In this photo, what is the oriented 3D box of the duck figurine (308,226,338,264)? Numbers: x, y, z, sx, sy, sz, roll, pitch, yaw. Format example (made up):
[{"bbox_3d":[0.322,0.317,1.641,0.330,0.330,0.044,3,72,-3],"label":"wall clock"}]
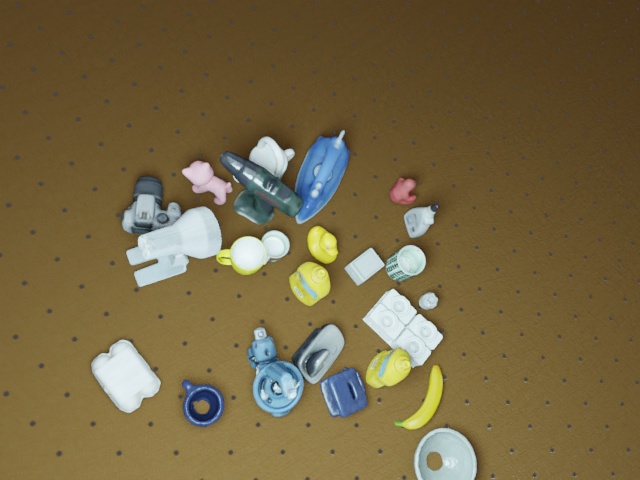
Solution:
[{"bbox_3d":[0.014,0.005,1.517,0.078,0.086,0.104,-25,82,-21],"label":"duck figurine"}]

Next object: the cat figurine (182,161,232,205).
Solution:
[{"bbox_3d":[-0.285,-0.157,1.465,0.128,0.117,0.067,25,69,-7],"label":"cat figurine"}]

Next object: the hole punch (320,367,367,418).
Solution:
[{"bbox_3d":[0.065,0.375,1.418,0.101,0.091,0.108,-18,79,-20],"label":"hole punch"}]

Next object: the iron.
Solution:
[{"bbox_3d":[0.005,-0.173,1.538,0.119,0.141,0.258,25,69,-7],"label":"iron"}]

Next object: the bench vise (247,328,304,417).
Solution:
[{"bbox_3d":[-0.114,0.308,1.319,0.122,0.219,0.207,-35,85,-22],"label":"bench vise"}]

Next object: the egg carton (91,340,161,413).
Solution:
[{"bbox_3d":[-0.444,0.311,1.306,0.107,0.069,0.150,-39,87,-22],"label":"egg carton"}]

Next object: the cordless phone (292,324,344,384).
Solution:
[{"bbox_3d":[0.012,0.269,1.384,0.094,0.185,0.148,38,68,-2],"label":"cordless phone"}]

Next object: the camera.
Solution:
[{"bbox_3d":[-0.411,-0.087,1.418,0.143,0.100,0.137,5,73,-14],"label":"camera"}]

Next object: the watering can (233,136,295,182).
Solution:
[{"bbox_3d":[-0.140,-0.193,1.475,0.101,0.193,0.173,38,68,-2],"label":"watering can"}]

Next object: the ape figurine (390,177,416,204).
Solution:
[{"bbox_3d":[0.242,-0.144,1.623,0.076,0.092,0.078,-11,77,-18],"label":"ape figurine"}]

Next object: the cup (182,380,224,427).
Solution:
[{"bbox_3d":[-0.279,0.373,1.320,0.092,0.095,0.118,-40,87,-22],"label":"cup"}]

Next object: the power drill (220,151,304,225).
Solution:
[{"bbox_3d":[-0.158,-0.119,1.440,0.230,0.208,0.076,29,68,-6],"label":"power drill"}]

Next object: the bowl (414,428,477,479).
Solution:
[{"bbox_3d":[0.302,0.561,1.438,0.168,0.074,0.167,4,73,-14],"label":"bowl"}]

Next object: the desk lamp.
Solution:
[{"bbox_3d":[-0.344,0.017,1.345,0.203,0.213,0.118,-21,80,-20],"label":"desk lamp"}]

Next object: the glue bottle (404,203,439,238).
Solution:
[{"bbox_3d":[0.284,-0.064,1.567,0.037,0.173,0.078,-9,76,-18],"label":"glue bottle"}]
